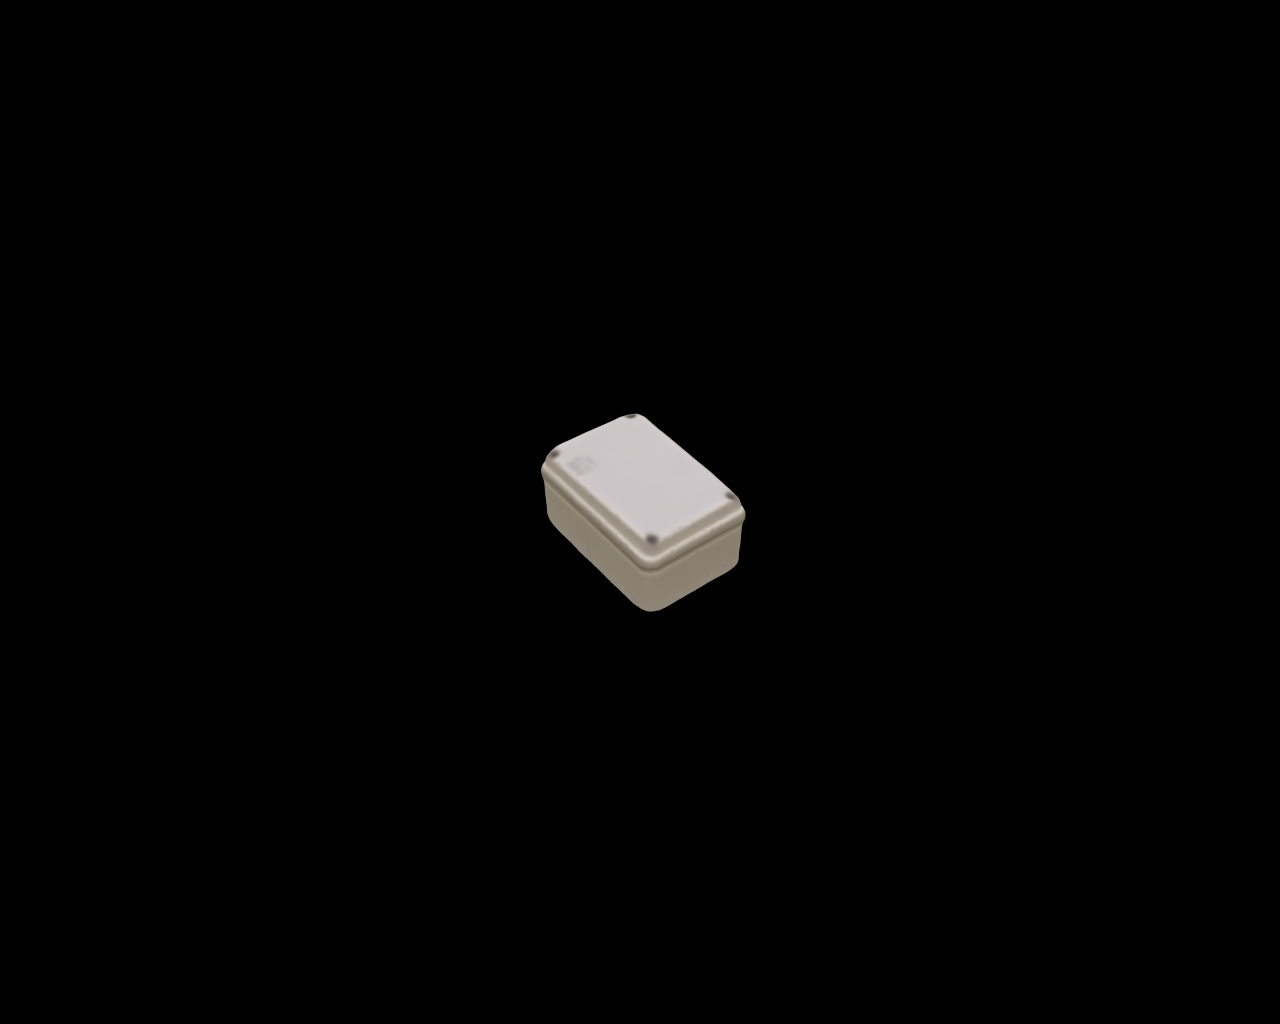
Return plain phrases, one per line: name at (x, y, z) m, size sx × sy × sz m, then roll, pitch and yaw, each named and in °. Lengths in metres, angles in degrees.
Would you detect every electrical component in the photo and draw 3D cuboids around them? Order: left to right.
electrical component at (0.001, -0.003, 0.650) m, size 0.078 × 0.057 × 0.113 m, roll -27°, pitch 49°, yaw -26°
